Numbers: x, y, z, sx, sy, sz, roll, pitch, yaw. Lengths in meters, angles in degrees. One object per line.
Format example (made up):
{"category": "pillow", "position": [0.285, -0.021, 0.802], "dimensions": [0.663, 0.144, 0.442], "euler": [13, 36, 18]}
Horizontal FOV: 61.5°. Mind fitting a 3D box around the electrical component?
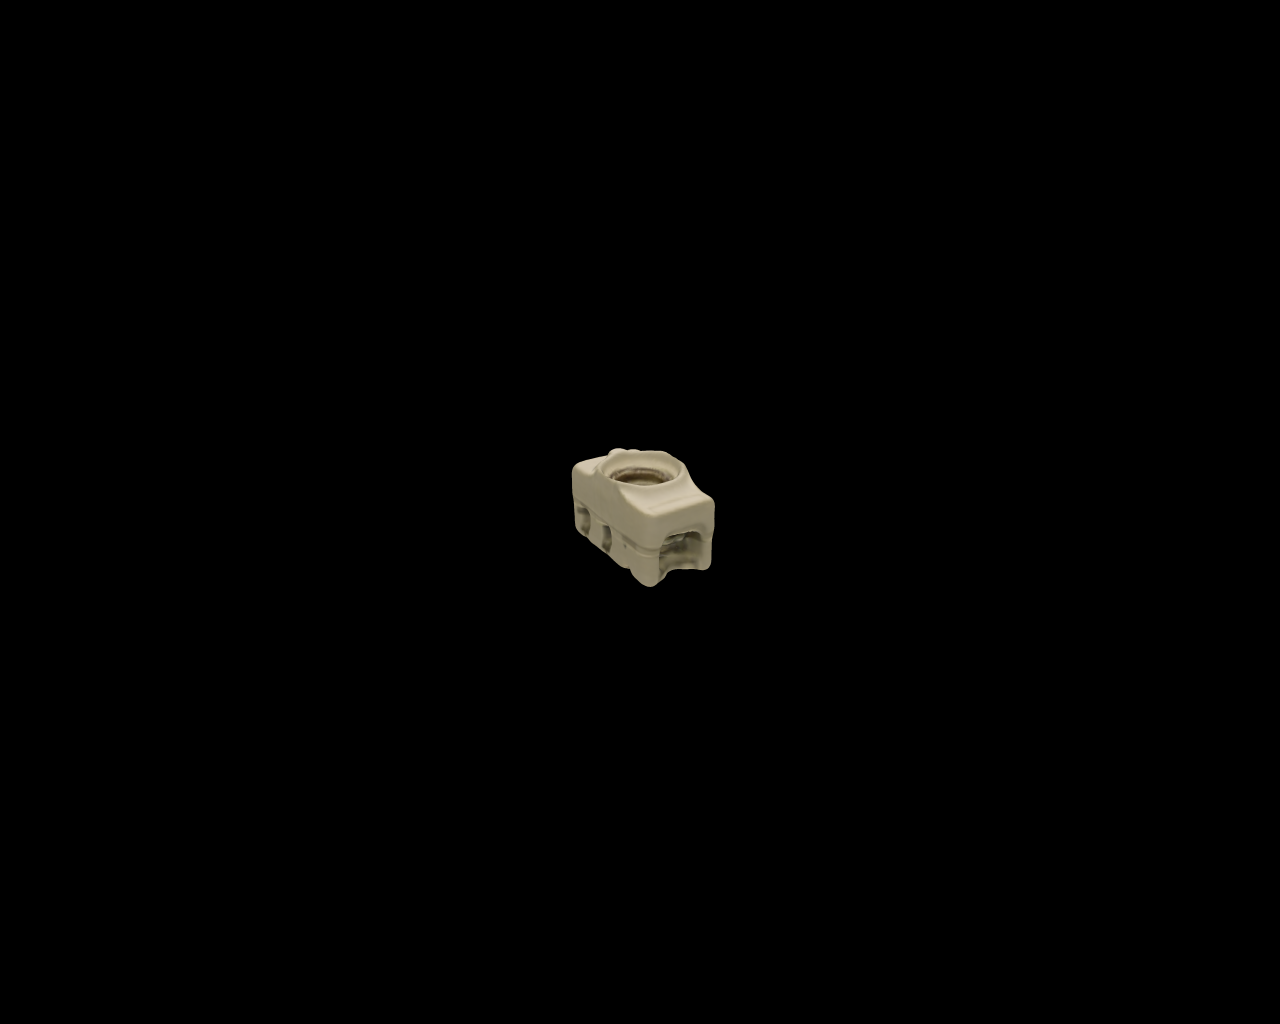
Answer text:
{"category": "electrical component", "position": [0.001, -0.003, 0.650], "dimensions": [0.050, 0.055, 0.089], "euler": [-16, 31, -28]}
